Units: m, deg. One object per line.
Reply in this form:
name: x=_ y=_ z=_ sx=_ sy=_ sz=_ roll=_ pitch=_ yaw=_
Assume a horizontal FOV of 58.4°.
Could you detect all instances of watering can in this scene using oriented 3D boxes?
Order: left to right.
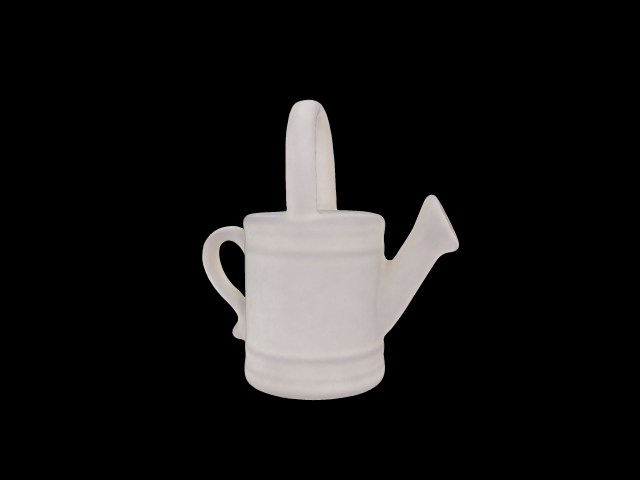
watering can: x=0.004 y=0.001 z=0.402 sx=0.173 sy=0.194 sz=0.101 roll=-1 pitch=5 yaw=-9
